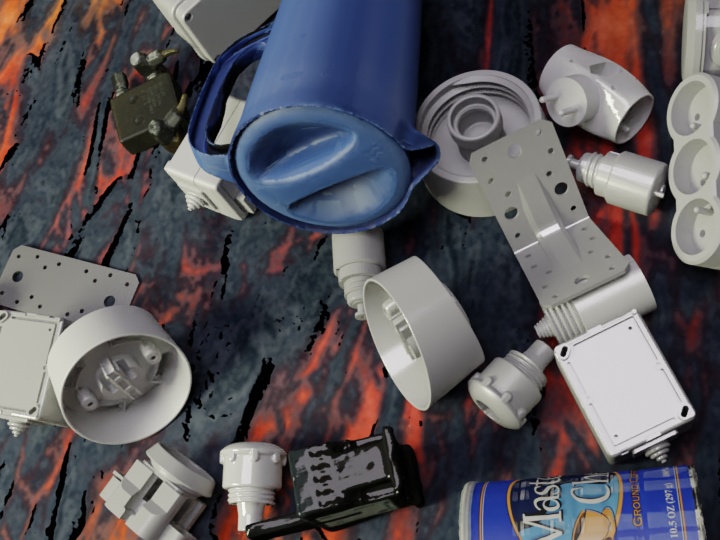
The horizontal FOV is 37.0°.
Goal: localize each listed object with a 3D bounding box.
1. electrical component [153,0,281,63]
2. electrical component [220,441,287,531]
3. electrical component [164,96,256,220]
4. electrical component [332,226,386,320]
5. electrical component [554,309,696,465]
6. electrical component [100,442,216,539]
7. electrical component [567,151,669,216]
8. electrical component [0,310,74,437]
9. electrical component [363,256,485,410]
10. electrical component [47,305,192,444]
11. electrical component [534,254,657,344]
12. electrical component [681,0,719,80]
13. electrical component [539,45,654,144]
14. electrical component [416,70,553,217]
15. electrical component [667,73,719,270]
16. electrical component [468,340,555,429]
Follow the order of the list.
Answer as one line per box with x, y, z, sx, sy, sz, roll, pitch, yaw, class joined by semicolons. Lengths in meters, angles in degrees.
-0.119;-0.249;0.949;0.113;0.078;0.057;-43;58;-4;electrical component
-0.078;0.156;0.772;0.048;0.048;0.062;-4;72;16;electrical component
-0.108;-0.087;0.881;0.061;0.061;0.096;22;75;25;electrical component
0.000;0.000;0.818;0.040;0.040;0.078;-10;64;14;electrical component
0.178;0.085;0.714;0.062;0.061;0.096;-27;69;5;electrical component
-0.143;0.163;0.782;0.078;0.058;0.057;32;82;27;electrical component
0.188;-0.068;0.788;0.078;0.040;0.040;21;75;25;electrical component
-0.256;0.086;0.855;0.062;0.061;0.096;6;77;20;electrical component
0.041;0.042;0.756;0.064;0.099;0.099;-33;61;-5;electrical component
-0.183;0.078;0.813;0.099;0.099;0.064;-39;55;-2;electrical component
0.160;0.026;0.752;0.081;0.043;0.043;-26;61;5;electrical component
0.264;-0.170;0.788;0.051;0.080;0.080;2;67;13;electrical component
0.167;-0.129;0.807;0.079;0.043;0.077;-21;51;-40;electrical component
0.092;-0.102;0.823;0.108;0.060;0.108;-7;65;15;electrical component
0.262;-0.066;0.755;0.074;0.052;0.138;9;74;-24;electrical component
0.109;0.076;0.747;0.048;0.048;0.062;38;75;28;electrical component
